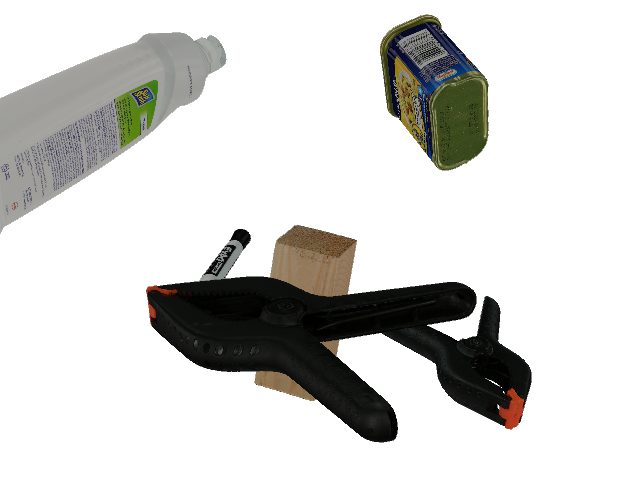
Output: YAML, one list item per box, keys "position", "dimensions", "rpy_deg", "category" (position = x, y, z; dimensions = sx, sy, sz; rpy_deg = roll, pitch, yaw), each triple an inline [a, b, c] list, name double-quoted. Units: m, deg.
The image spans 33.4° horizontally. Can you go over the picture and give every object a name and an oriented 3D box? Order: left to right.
- position: [-0.185, -0.100, 0.875]
  dimensions: [0.250, 0.068, 0.103]
  rpy_deg: [-32, -26, -27]
  category: "bleach bottle"
- position: [-0.093, 0.020, 1.042]
  dimensions: [0.020, 0.020, 0.121]
  rpy_deg: [0, 25, 15]
  category: "marker"
- position: [-0.012, 0.053, 0.678]
  dimensions: [0.210, 0.036, 0.164]
  rpy_deg: [12, 28, 28]
  category: "clamp"
- position: [-0.021, 0.095, 1.433]
  dimensions: [0.090, 0.206, 0.090]
  rpy_deg: [14, 20, 13]
  category: "wood block"
- position: [0.096, -0.121, 0.884]
  dimensions: [0.057, 0.084, 0.102]
  rpy_deg: [-24, -39, -10]
  category: "can of meat"
- position: [0.138, 0.098, 0.928]
  dimensions: [0.120, 0.039, 0.172]
  rpy_deg: [-15, 36, -23]
  category: "clamp"
